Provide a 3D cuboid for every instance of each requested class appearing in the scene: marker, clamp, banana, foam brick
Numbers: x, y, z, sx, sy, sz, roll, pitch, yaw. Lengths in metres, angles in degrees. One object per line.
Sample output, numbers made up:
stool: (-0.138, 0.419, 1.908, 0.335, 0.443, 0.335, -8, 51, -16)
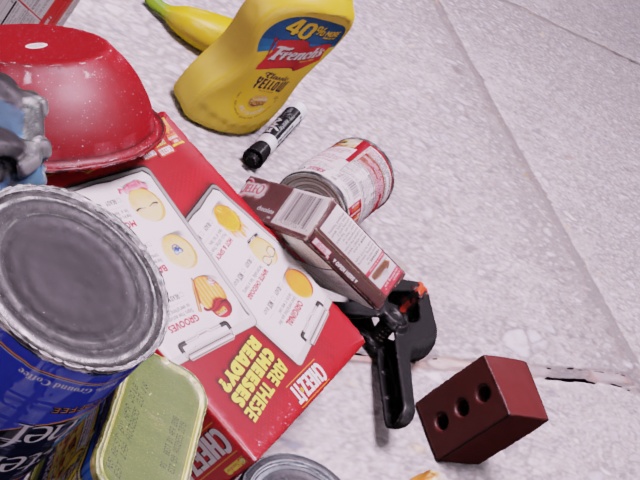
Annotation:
marker: (-0.039, -0.091, 0.922, 0.020, 0.020, 0.121, 43, 33, -6)
clamp: (0.053, 0.078, 0.824, 0.120, 0.039, 0.171, 54, 33, 10)
banana: (-0.066, -0.190, 0.981, 0.197, 0.037, 0.070, 3, 53, -48)
foam brick: (0.123, 0.131, 0.813, 0.051, 0.078, 0.053, 16, 43, -41)

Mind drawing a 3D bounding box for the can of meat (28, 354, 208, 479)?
can of meat: (-0.108, 0.118, 0.554, 0.057, 0.084, 0.102, 34, 34, -19)

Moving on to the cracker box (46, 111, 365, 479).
cracker box: (-0.092, 0.035, 0.676, 0.214, 0.072, 0.164, 49, 33, 2)

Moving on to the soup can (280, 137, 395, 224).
soup can: (0.012, -0.039, 0.878, 0.068, 0.069, 0.102, 48, 33, 2)

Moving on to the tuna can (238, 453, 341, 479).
tuna can: (-0.017, 0.170, 0.634, 0.086, 0.034, 0.086, 20, 38, -17)

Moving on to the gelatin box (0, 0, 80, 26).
gelatin box: (-0.220, -0.184, 0.764, 0.089, 0.073, 0.030, 43, 31, -4)

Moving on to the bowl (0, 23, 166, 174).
bowl: (-0.175, -0.095, 0.658, 0.162, 0.055, 0.162, 5, 26, -3)

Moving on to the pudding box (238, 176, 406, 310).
pudding box: (-0.005, 0.001, 0.768, 0.090, 0.039, 0.114, 44, -12, -33)

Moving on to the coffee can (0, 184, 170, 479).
coffee can: (-0.153, 0.055, 0.516, 0.102, 0.141, 0.103, 30, 36, -25)

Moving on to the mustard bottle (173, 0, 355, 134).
mustard bottle: (-0.028, -0.165, 0.851, 0.096, 0.192, 0.058, 4, 52, -47)
